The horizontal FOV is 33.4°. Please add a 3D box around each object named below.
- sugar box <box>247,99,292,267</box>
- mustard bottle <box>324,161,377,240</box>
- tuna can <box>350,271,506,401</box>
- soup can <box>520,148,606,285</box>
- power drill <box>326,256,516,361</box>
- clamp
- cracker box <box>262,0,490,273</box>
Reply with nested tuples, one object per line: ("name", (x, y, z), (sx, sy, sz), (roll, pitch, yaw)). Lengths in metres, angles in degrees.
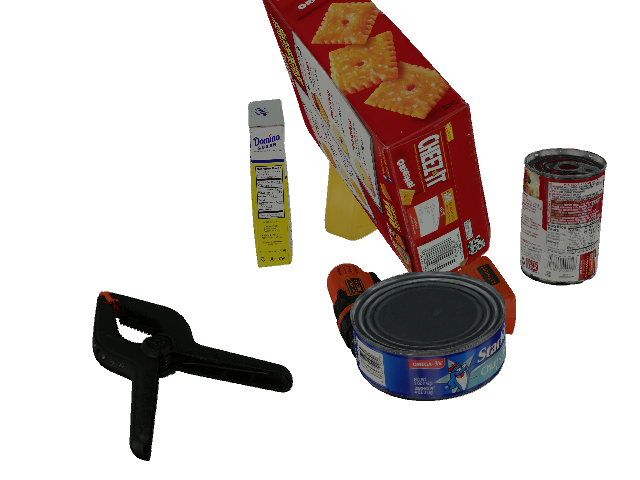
("sugar box", (-0.060, -0.067, 1.247), (0.048, 0.176, 0.093), (-6, 26, -2))
("mustard bottle", (0.043, -0.100, 1.016), (0.058, 0.192, 0.096), (21, 42, 21))
("tuna can", (0.061, 0.052, 0.596), (0.086, 0.034, 0.086), (-6, 27, 3))
("soup can", (0.208, -0.020, 0.919), (0.068, 0.102, 0.068), (-2, 24, 1))
("power drill", (0.108, 0.074, 1.138), (0.187, 0.057, 0.184), (-5, 29, -9))
("clamp", (-0.137, 0.107, 0.986), (0.164, 0.036, 0.210), (-16, 39, -30))
("cracker box", (0.042, -0.094, 0.804), (0.072, 0.214, 0.164), (-28, -39, -6))
